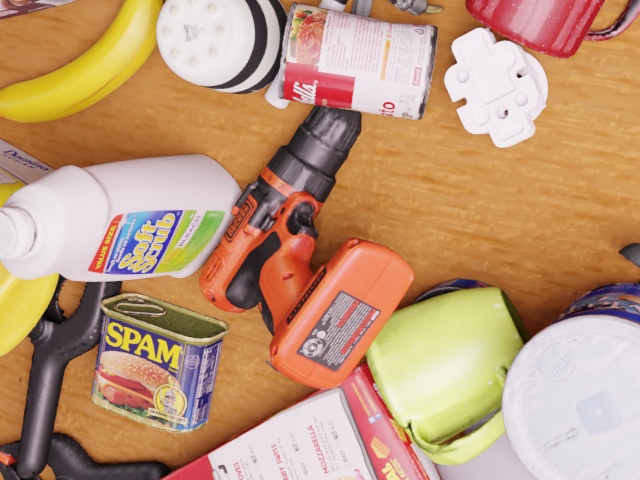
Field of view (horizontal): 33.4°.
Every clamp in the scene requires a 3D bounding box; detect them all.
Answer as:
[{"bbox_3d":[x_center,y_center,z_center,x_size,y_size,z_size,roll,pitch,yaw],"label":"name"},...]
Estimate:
[{"bbox_3d":[-0.207,0.225,0.905,0.172,0.039,0.120,14,89,26],"label":"clamp"},{"bbox_3d":[-0.227,0.084,0.892,0.210,0.036,0.165,-43,69,17],"label":"clamp"}]

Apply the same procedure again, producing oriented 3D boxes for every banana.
[{"bbox_3d":[-0.189,-0.143,0.862,0.198,0.037,0.070,-36,64,20],"label":"banana"}]

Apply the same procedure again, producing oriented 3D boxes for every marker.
[{"bbox_3d":[-0.004,-0.150,0.781,0.020,0.020,0.121,41,118,13],"label":"marker"}]

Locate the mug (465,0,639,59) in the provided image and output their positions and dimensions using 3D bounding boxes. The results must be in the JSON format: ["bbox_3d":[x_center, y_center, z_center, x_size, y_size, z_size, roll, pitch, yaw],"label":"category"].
[{"bbox_3d":[0.157,-0.167,0.692,0.117,0.093,0.082,17,115,-19],"label":"mug"}]

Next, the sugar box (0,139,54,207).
[{"bbox_3d":[-0.281,-0.042,0.832,0.093,0.176,0.048,28,104,18],"label":"sugar box"}]

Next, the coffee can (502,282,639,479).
[{"bbox_3d":[0.171,0.084,0.620,0.103,0.140,0.103,2,96,22],"label":"coffee can"}]

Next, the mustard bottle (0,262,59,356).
[{"bbox_3d":[-0.303,0.010,0.896,0.192,0.058,0.096,34,94,33],"label":"mustard bottle"}]

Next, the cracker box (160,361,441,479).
[{"bbox_3d":[-0.003,0.206,0.803,0.214,0.072,0.164,-33,83,23],"label":"cracker box"}]

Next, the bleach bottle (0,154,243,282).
[{"bbox_3d":[-0.147,-0.009,0.740,0.068,0.250,0.103,44,109,12],"label":"bleach bottle"}]

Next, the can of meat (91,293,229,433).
[{"bbox_3d":[-0.130,0.098,0.852,0.102,0.057,0.084,17,105,21],"label":"can of meat"}]

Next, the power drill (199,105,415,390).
[{"bbox_3d":[-0.005,0.001,0.736,0.057,0.188,0.184,26,103,-28],"label":"power drill"}]

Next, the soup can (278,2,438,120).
[{"bbox_3d":[0.026,-0.124,0.741,0.102,0.068,0.068,9,100,1],"label":"soup can"}]

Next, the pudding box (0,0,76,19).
[{"bbox_3d":[-0.235,-0.234,0.866,0.114,0.039,0.090,-7,93,23],"label":"pudding box"}]

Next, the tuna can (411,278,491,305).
[{"bbox_3d":[0.100,0.072,0.765,0.086,0.033,0.086,2,97,22],"label":"tuna can"}]

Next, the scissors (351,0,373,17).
[{"bbox_3d":[0.056,-0.211,0.761,0.096,0.016,0.202,-1,96,23],"label":"scissors"}]
